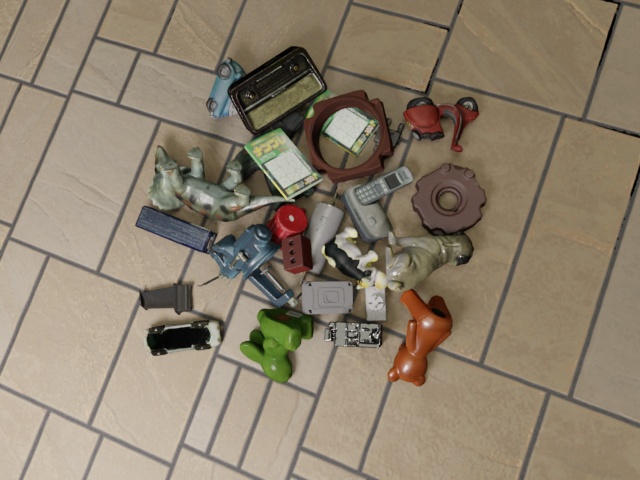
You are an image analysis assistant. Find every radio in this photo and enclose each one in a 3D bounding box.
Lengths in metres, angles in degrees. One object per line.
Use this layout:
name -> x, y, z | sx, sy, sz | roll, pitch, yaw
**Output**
radio -> -0.111, -0.378, 1.351 | 0.230, 0.073, 0.131 | -34, 117, -5

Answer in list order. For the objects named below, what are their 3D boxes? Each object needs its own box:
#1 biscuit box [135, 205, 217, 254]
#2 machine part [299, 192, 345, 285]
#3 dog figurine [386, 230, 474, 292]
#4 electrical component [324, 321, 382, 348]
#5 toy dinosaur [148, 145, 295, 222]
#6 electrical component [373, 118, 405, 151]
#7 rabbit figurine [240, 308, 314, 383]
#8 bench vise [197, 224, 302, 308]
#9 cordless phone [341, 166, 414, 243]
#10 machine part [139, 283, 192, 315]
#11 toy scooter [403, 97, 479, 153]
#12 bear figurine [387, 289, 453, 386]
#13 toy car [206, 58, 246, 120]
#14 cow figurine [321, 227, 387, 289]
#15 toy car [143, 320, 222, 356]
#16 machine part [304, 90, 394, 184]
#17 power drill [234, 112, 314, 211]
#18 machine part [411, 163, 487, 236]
biscuit box -> -0.370, -0.027, 1.382 | 0.203, 0.059, 0.062 | 21, 87, 11
machine part -> -0.003, -0.004, 1.312 | 0.079, 0.079, 0.243 | 22, 86, 11
dog figurine -> 0.250, 0.051, 1.213 | 0.191, 0.121, 0.172 | -2, 50, 16
electrical component -> 0.078, 0.219, 1.246 | 0.134, 0.115, 0.058 | 1, 77, 9
toy dinosaur -> -0.268, -0.111, 1.334 | 0.405, 0.192, 0.131 | 25, 55, 6
electrical component -> 0.172, -0.257, 1.354 | 0.063, 0.021, 0.094 | 25, 86, 11
rabbit figurine -> -0.107, 0.256, 1.267 | 0.159, 0.121, 0.170 | 11, 104, 13
bench vise -> -0.152, 0.078, 1.287 | 0.240, 0.129, 0.223 | 47, 120, 0
cordless phone -> 0.158, -0.087, 1.301 | 0.184, 0.088, 0.146 | -27, 78, -1
machine part -> -0.394, 0.151, 1.369 | 0.139, 0.039, 0.084 | -2, 86, 7
toy scooter -> 0.297, -0.279, 1.314 | 0.184, 0.075, 0.135 | 0, 82, 4
bear figurine -> 0.223, 0.230, 1.237 | 0.120, 0.132, 0.195 | 13, 116, -22
toy car -> -0.228, -0.383, 1.398 | 0.103, 0.109, 0.161 | 19, 93, -6
cow figurine -> 0.083, 0.058, 1.253 | 0.098, 0.068, 0.167 | -31, 70, -26
toy car -> -0.344, 0.243, 1.338 | 0.202, 0.056, 0.073 | -8, 86, 9
machine part -> 0.070, -0.252, 1.320 | 0.201, 0.087, 0.201 | -13, 87, 13
power drill -> -0.096, -0.191, 1.357 | 0.232, 0.086, 0.207 | -31, 82, 2
machine part -> 0.309, -0.095, 1.290 | 0.179, 0.056, 0.179 | -1, 82, 9
